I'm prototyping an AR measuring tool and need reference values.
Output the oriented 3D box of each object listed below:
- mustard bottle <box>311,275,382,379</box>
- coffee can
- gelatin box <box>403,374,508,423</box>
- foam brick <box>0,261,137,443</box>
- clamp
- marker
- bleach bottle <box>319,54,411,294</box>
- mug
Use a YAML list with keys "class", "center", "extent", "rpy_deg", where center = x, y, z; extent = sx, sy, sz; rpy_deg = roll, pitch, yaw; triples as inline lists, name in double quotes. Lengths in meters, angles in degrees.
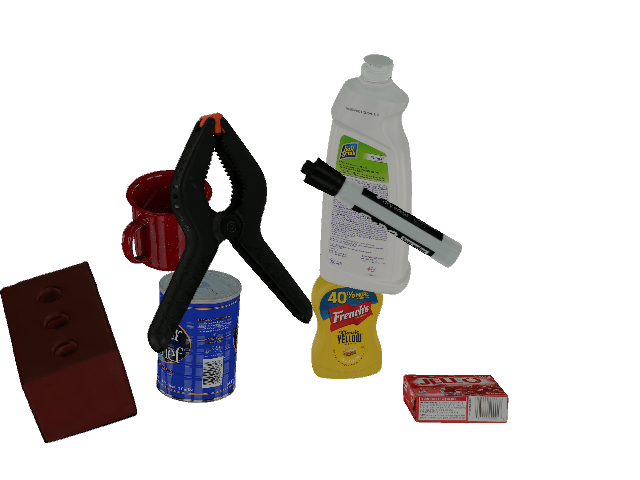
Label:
- class: "mustard bottle"
  center: [0.036, 0.091, 1.443]
  extent: [0.096, 0.192, 0.058]
  rpy_deg: [-2, 20, -6]
- class: "coffee can"
  center: [-0.154, 0.119, 1.348]
  extent: [0.103, 0.140, 0.103]
  rpy_deg: [4, 19, -2]
- class: "gelatin box"
  center: [0.126, 0.148, 1.011]
  extent: [0.089, 0.030, 0.073]
  rpy_deg: [1, 7, -3]
- class: "foam brick"
  center: [-0.138, 0.061, 0.584]
  extent: [0.053, 0.051, 0.078]
  rpy_deg: [-18, 43, -14]
- class: "clamp"
  center: [-0.079, -0.008, 0.964]
  extent: [0.164, 0.210, 0.036]
  rpy_deg: [-1, 1, -33]
- class: "marker"
  center: [0.040, -0.020, 0.717]
  extent: [0.121, 0.020, 0.020]
  rpy_deg: [31, -6, -9]
- class: "bleach bottle"
  center: [0.056, -0.069, 1.108]
  extent: [0.102, 0.251, 0.068]
  rpy_deg: [10, 32, 9]
- class: "mug"
  center: [-0.173, -0.014, 1.174]
  extent: [0.093, 0.081, 0.117]
  rpy_deg: [23, 40, 26]
